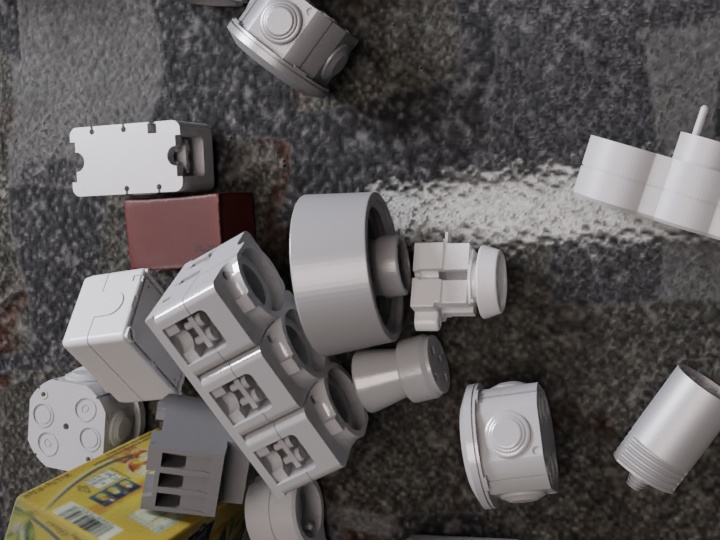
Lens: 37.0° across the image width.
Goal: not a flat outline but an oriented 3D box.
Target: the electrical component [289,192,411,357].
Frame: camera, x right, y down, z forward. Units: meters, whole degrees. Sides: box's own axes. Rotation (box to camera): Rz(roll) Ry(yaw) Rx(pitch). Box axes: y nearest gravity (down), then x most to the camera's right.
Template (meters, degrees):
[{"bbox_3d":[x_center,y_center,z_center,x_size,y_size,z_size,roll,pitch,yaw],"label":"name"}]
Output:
[{"bbox_3d":[0.000,0.000,0.704,0.060,0.108,0.108,-7,91,15],"label":"electrical component"}]

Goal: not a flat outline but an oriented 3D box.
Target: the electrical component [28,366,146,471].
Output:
[{"bbox_3d":[-0.209,0.114,0.818,0.080,0.051,0.080,2,94,20],"label":"electrical component"}]

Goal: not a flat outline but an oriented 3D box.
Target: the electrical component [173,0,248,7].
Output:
[{"bbox_3d":[-0.107,-0.217,0.756,0.089,0.050,0.055,7,96,20],"label":"electrical component"}]

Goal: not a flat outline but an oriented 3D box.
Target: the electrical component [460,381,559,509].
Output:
[{"bbox_3d":[0.096,0.111,0.689,0.051,0.080,0.080,-10,91,16],"label":"electrical component"}]

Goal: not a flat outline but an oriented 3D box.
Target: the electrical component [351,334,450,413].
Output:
[{"bbox_3d":[0.028,0.070,0.730,0.055,0.045,0.045,-16,88,21],"label":"electrical component"}]

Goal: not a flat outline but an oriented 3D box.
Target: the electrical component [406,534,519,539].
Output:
[{"bbox_3d":[0.060,0.213,0.719,0.096,0.061,0.061,-2,93,21],"label":"electrical component"}]

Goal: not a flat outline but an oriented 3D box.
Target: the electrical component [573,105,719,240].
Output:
[{"bbox_3d":[0.206,-0.061,0.649,0.138,0.052,0.073,19,101,17],"label":"electrical component"}]

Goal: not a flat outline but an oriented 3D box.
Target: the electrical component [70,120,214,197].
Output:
[{"bbox_3d":[-0.156,-0.080,0.781,0.089,0.056,0.050,-1,94,20],"label":"electrical component"}]

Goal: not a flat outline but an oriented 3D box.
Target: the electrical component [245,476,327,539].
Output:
[{"bbox_3d":[-0.062,0.216,0.770,0.074,0.052,0.138,-9,92,21],"label":"electrical component"}]

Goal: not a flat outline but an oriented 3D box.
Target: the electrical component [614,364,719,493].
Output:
[{"bbox_3d":[0.194,0.104,0.671,0.043,0.043,0.081,36,105,15],"label":"electrical component"}]

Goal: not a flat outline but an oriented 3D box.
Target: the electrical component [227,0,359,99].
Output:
[{"bbox_3d":[-0.044,-0.156,0.722,0.080,0.080,0.051,40,101,13],"label":"electrical component"}]

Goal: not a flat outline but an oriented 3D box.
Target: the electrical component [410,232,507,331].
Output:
[{"bbox_3d":[0.066,0.008,0.708,0.055,0.048,0.066,-1,71,18],"label":"electrical component"}]

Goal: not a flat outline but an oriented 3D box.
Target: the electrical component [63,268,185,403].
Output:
[{"bbox_3d":[-0.164,0.053,0.777,0.061,0.096,0.061,-8,50,21],"label":"electrical component"}]

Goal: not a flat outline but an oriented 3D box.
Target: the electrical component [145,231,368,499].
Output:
[{"bbox_3d":[-0.061,0.059,0.712,0.062,0.089,0.150,-28,107,19],"label":"electrical component"}]
